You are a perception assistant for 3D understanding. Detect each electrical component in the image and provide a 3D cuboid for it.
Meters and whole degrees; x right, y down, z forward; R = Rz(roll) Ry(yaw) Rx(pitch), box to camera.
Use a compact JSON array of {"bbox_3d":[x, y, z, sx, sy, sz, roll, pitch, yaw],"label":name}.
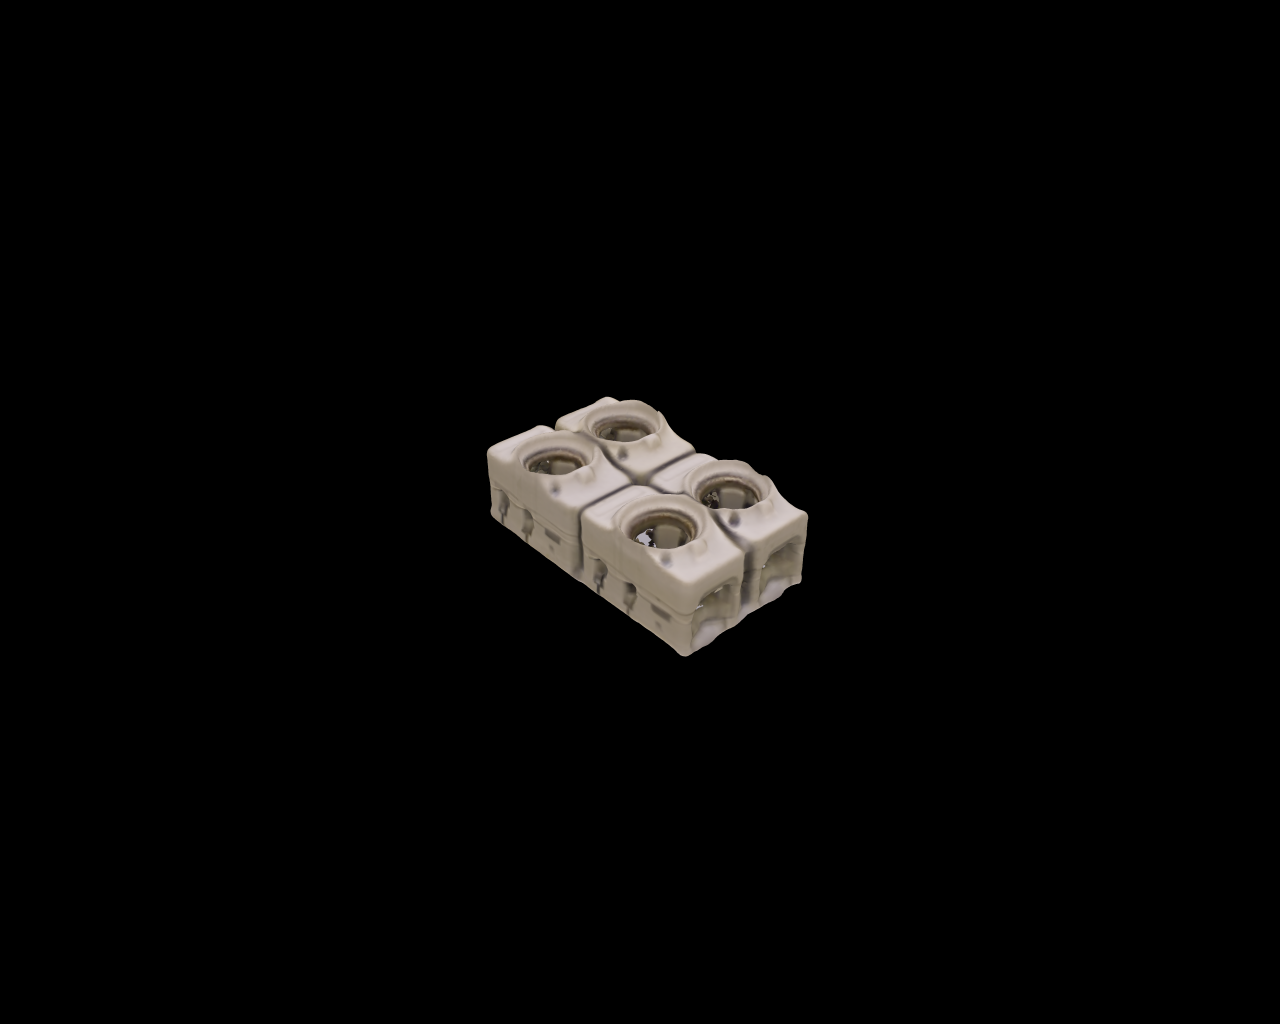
[{"bbox_3d":[0.001,-0.003,0.650,0.105,0.060,0.186,-27,44,-33],"label":"electrical component"}]
